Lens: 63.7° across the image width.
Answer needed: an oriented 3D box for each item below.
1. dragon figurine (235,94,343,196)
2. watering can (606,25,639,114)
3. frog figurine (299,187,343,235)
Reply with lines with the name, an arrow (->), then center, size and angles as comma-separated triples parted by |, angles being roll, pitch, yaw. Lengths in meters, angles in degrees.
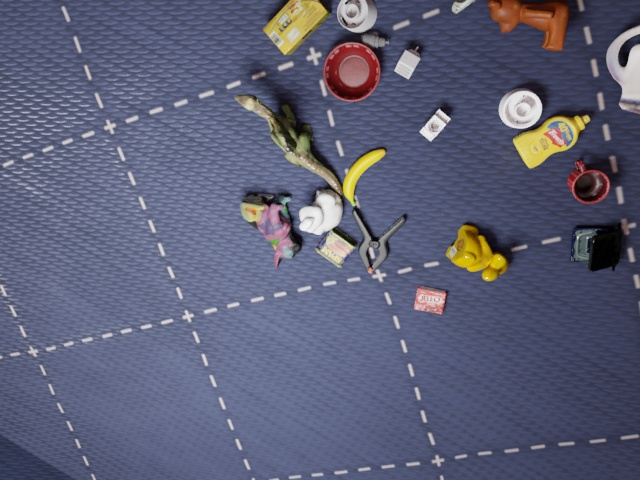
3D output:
dragon figurine -> -0.079, -0.267, 1.458 | 0.410, 0.245, 0.121 | 46, 107, -2
watering can -> 0.889, -0.417, 1.271 | 0.348, 0.105, 0.221 | 7, 109, 10
frog figurine -> 0.005, -0.077, 1.537 | 0.123, 0.162, 0.135 | 28, 111, 0
